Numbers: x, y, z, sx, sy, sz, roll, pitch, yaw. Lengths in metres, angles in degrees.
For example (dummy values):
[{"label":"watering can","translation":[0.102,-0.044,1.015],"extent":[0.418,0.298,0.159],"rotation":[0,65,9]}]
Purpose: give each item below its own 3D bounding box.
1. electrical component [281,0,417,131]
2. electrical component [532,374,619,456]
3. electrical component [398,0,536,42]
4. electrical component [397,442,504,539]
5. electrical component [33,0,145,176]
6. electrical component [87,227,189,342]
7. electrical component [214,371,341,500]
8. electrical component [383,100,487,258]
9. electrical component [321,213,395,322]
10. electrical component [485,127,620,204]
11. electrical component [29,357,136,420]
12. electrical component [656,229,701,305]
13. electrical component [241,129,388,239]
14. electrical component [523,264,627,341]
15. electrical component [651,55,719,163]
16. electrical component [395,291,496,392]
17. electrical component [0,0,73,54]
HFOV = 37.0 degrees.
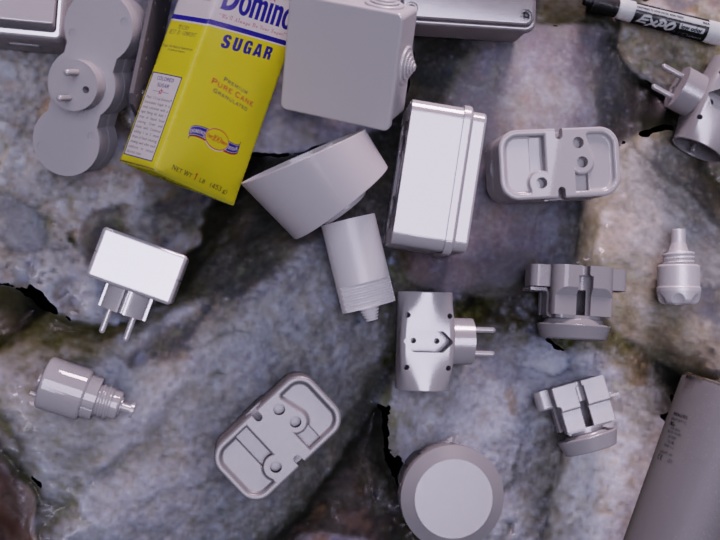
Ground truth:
[{"label":"electrical component","translation":[-0.007,-0.161,0.812],"extent":[0.100,0.048,0.099],"rotation":[14,116,15]},{"label":"electrical component","translation":[0.177,0.117,0.859],"extent":[0.066,0.048,0.055],"rotation":[-15,83,-7]},{"label":"electrical component","translation":[0.081,-0.240,0.847],"extent":[0.109,0.056,0.108],"rotation":[2,89,-7]},{"label":"electrical component","translation":[0.068,0.174,0.841],"extent":[0.080,0.051,0.080],"rotation":[0,89,-7]},{"label":"electrical component","translation":[-0.203,-0.135,0.785],"extent":[0.052,0.073,0.138],"rotation":[20,102,4]},{"label":"electrical component","translation":[-0.174,0.015,0.816],"extent":[0.066,0.047,0.076],"rotation":[20,86,-6]},{"label":"electrical component","translation":[-0.064,0.124,0.822],"extent":[0.095,0.059,0.053],"rotation":[-43,94,-6]},{"label":"electrical component","translation":[0.057,-0.068,0.831],"extent":[0.057,0.078,0.113],"rotation":[9,88,-4]},{"label":"electrical component","translation":[0.000,0.000,0.840],"extent":[0.043,0.043,0.081],"rotation":[-14,91,-7]},{"label":"electrical component","translation":[0.150,-0.081,0.851],"extent":[0.095,0.059,0.053],"rotation":[-3,89,-7]},{"label":"electrical component","translation":[-0.209,0.094,0.814],"extent":[0.078,0.040,0.040],"rotation":[19,87,-6]},{"label":"electrical component","translation":[0.260,-0.003,0.876],"extent":[0.035,0.035,0.061],"rotation":[1,87,-7]},{"label":"electrical component","translation":[-0.031,-0.070,0.811],"extent":[0.099,0.099,0.064],"rotation":[-39,100,-6]},{"label":"electrical component","translation":[0.170,0.026,0.853],"extent":[0.078,0.058,0.057],"rotation":[4,86,-7]},{"label":"electrical component","translation":[0.275,-0.139,0.875],"extent":[0.079,0.043,0.077],"rotation":[27,86,-5]},{"label":"electrical component","translation":[0.068,0.056,0.847],"extent":[0.079,0.043,0.077],"rotation":[2,89,-7]},{"label":"electrical component","translation":[-0.248,-0.216,0.804],"extent":[0.062,0.061,0.096],"rotation":[4,89,-7]}]
